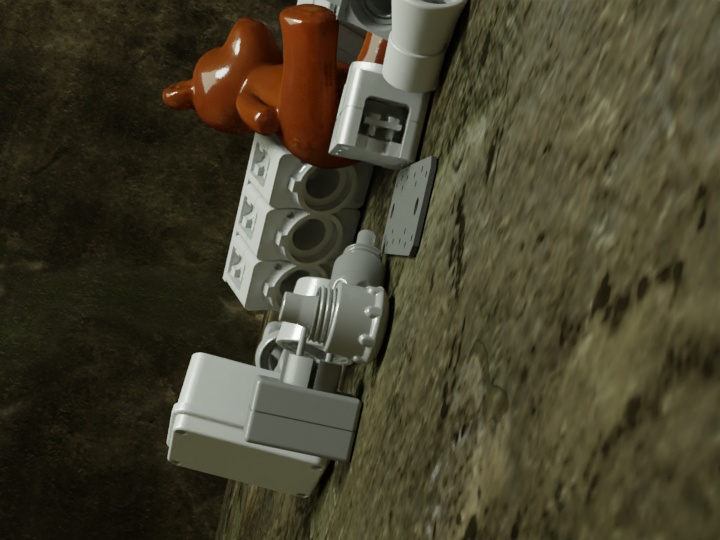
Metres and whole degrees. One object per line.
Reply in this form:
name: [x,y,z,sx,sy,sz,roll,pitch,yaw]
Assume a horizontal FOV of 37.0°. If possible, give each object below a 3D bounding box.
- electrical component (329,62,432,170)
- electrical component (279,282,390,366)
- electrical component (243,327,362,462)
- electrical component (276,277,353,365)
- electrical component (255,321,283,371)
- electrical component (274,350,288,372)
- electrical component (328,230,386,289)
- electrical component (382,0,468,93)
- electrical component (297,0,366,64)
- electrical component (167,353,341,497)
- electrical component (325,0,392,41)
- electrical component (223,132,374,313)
electrical component: [0.012,-0.100,0.696,0.089,0.050,0.055,-163,86,-84]
electrical component: [-0.016,0.028,0.632,0.048,0.062,0.048,-167,90,-84]
electrical component: [-0.033,0.074,0.673,0.047,0.066,0.076,164,119,-83]
electrical component: [-0.025,0.035,0.745,0.055,0.055,0.047,125,161,-74]
electrical component: [-0.068,0.081,1.013,0.057,0.058,0.078,-102,26,-82]
electrical component: [-0.045,0.082,0.861,0.055,0.045,0.045,117,164,-65]
electrical component: [0.000,0.000,0.680,0.035,0.035,0.061,110,173,-48]
electrical component: [0.035,-0.136,0.625,0.044,0.044,0.065,-83,4,-45]
electrical component: [0.000,-0.200,0.879,0.061,0.096,0.061,-17,56,50]
electrical component: [-0.075,0.111,0.757,0.078,0.113,0.057,113,171,-58]
electrical component: [0.022,-0.185,0.708,0.063,0.081,0.042,-52,-14,-45]
electrical component: [-0.053,-0.041,0.923,0.061,0.089,0.150,49,132,47]
